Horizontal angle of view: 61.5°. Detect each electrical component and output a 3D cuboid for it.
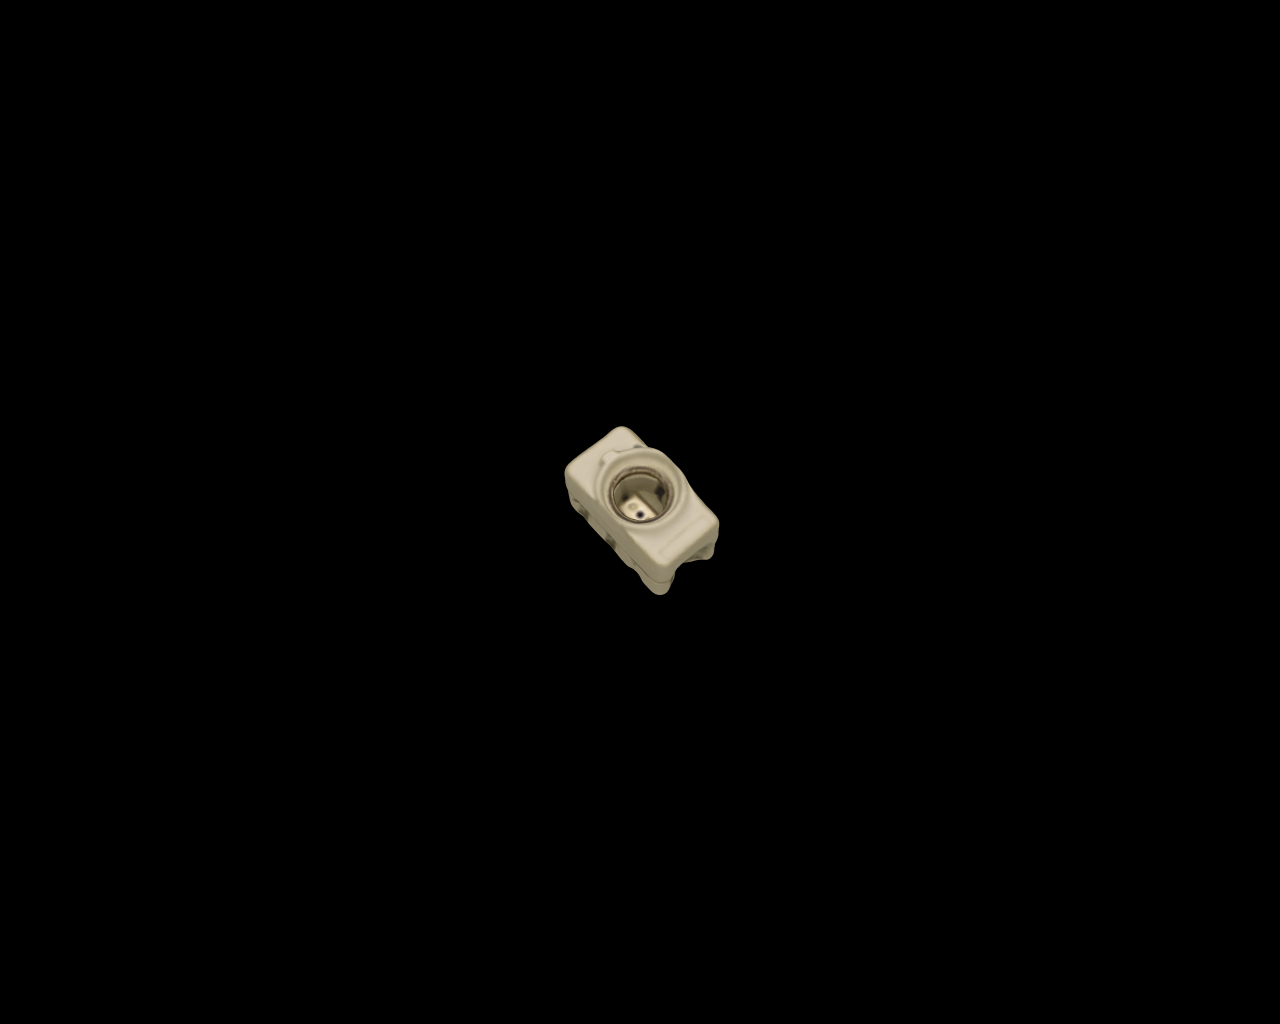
[{"bbox_3d":[0.001,-0.003,0.650,0.050,0.089,0.055,-38,-19,-16],"label":"electrical component"}]
